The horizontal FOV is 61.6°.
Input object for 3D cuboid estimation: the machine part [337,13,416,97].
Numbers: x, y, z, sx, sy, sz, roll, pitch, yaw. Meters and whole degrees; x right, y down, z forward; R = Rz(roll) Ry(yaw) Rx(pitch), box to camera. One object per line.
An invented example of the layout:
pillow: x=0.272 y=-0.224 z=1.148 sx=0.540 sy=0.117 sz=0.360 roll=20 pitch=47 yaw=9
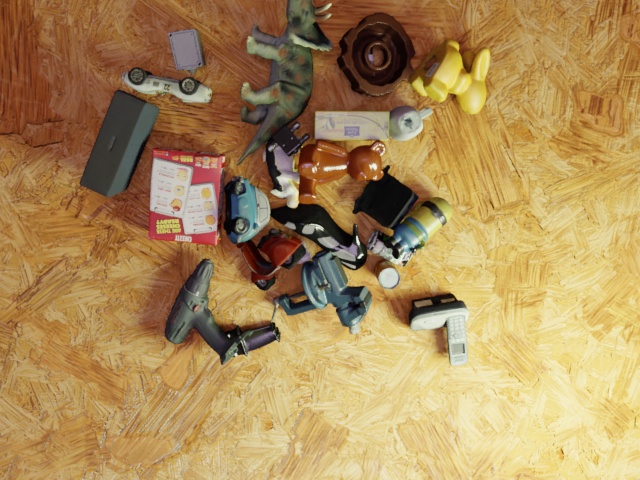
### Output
machine part: x=0.125 y=-0.412 z=1.209 sx=0.179 sy=0.056 sz=0.179 roll=-3 pitch=99 yaw=-17

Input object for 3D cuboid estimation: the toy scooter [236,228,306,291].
toy scooter: x=-0.128 y=0.032 z=1.294 sx=0.135 sy=0.075 sz=0.184 roll=47 pitch=122 yaw=-2

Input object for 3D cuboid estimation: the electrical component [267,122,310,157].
electrical component: x=-0.072 y=-0.221 z=1.217 sx=0.094 sy=0.021 sz=0.063 roll=-39 pitch=81 yaw=4

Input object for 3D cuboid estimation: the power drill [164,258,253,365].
power drill: x=-0.267 y=0.188 z=1.314 sx=0.207 sy=0.086 sz=0.232 roll=37 pitch=102 yaw=3

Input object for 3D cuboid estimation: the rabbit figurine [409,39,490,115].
rabbit figurine: x=0.315 y=-0.365 z=1.229 sx=0.173 sy=0.122 sz=0.162 roll=34 pitch=89 yaw=-21

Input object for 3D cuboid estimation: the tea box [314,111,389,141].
tea box: x=0.070 y=-0.262 z=1.237 sx=0.170 sy=0.098 sz=0.068 roll=-1 pitch=100 yaw=1

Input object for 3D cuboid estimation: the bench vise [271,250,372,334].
bench vise: x=-0.001 y=0.142 z=1.311 sx=0.241 sy=0.129 sz=0.223 roll=-19 pitch=114 yaw=24

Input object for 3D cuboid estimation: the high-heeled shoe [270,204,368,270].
high-heeled shoe: x=-0.003 y=-0.004 z=1.317 sx=0.249 sy=0.086 sz=0.145 roll=14 pitch=133 yaw=14

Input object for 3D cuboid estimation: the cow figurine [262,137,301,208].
cow figurine: x=-0.089 y=-0.159 z=1.270 sx=0.098 sy=0.068 sz=0.167 roll=3 pitch=98 yaw=4

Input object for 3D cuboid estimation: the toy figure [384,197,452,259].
toy figure: x=0.238 y=-0.030 z=1.272 sx=0.180 sy=0.089 sz=0.082 roll=-37 pitch=103 yaw=-18

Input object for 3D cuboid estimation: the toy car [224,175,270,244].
toy car: x=-0.172 y=-0.071 z=1.277 sx=0.103 sy=0.109 sz=0.161 roll=0 pitch=90 yaw=-24

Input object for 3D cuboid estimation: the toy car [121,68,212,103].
toy car: x=-0.349 y=-0.350 z=1.223 sx=0.202 sy=0.073 sz=0.056 roll=10 pitch=100 yaw=-3

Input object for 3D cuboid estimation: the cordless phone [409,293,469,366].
cordless phone: x=0.301 y=0.236 z=1.351 sx=0.147 sy=0.089 sz=0.184 roll=-10 pitch=106 yaw=1

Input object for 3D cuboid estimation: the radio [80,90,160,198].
radio: x=-0.450 y=-0.217 z=1.219 sx=0.073 sy=0.131 sz=0.229 roll=26 pitch=100 yaw=-6

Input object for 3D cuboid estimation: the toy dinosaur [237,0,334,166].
toy dinosaur: x=-0.077 y=-0.359 z=1.211 sx=0.192 sy=0.131 sz=0.404 roll=8 pitch=108 yaw=-2

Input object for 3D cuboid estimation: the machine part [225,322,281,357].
machine part: x=-0.170 y=0.248 z=1.366 sx=0.139 sy=0.039 sz=0.084 roll=-15 pitch=96 yaw=3

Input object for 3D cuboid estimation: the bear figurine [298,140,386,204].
bear figurine: x=0.050 y=-0.155 z=1.198 sx=0.196 sy=0.132 sz=0.120 roll=5 pitch=135 yaw=-1

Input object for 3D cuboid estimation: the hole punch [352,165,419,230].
hole punch: x=0.163 y=-0.094 z=1.288 sx=0.116 sy=0.092 sz=0.142 roll=40 pitch=103 yaw=22

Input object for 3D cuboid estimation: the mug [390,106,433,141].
mug: x=0.209 y=-0.271 z=1.233 sx=0.110 sy=0.107 sz=0.080 roll=-21 pitch=103 yaw=5
